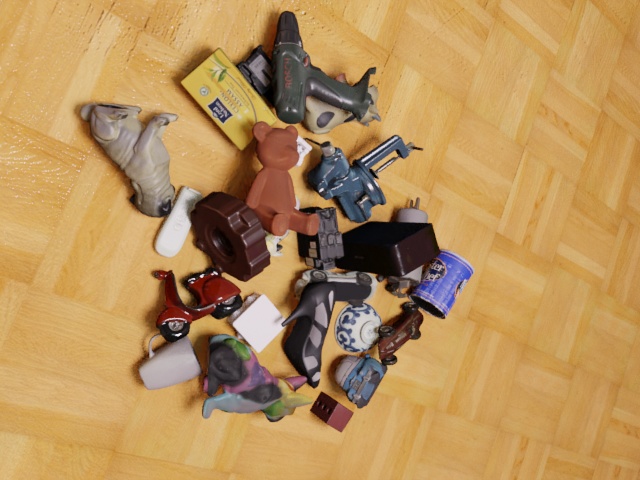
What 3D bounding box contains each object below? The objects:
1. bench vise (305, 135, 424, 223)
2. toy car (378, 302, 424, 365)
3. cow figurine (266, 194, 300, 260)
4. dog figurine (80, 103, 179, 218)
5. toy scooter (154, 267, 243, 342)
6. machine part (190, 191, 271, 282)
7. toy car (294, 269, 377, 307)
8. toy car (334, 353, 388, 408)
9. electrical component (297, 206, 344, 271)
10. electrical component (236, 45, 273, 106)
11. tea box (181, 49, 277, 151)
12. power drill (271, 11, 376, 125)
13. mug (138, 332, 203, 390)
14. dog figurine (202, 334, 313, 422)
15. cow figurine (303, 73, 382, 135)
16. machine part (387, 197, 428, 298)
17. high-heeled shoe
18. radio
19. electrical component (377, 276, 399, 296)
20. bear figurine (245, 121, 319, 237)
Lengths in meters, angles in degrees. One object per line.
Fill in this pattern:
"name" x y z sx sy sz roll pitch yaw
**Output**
"bench vise" 0.097 -0.156 1.160 0.241 0.129 0.223 -35 118 -4
"toy car" 0.192 0.217 1.253 0.202 0.053 0.089 -28 119 -53
"cow figurine" -0.095 -0.022 1.105 0.068 0.098 0.167 22 85 13
"dog figurine" -0.341 -0.138 0.958 0.172 0.121 0.190 14 107 4
"toy scooter" -0.244 0.103 1.032 0.184 0.075 0.135 -23 76 -39
"machine part" -0.169 -0.004 1.003 0.056 0.179 0.179 -38 111 -35
"toy car" 0.035 0.104 1.189 0.202 0.056 0.073 5 119 -28
"toy car" 0.082 0.309 1.207 0.109 0.103 0.161 -62 162 2
"electrical component" -0.002 -0.003 1.133 0.058 0.115 0.134 -10 99 -23
"electrical component" -0.113 -0.321 1.086 0.075 0.048 0.119 -45 111 -18
"tea box" -0.172 -0.269 1.028 0.098 0.068 0.169 -40 114 8
"power drill" 0.004 -0.329 1.058 0.207 0.086 0.232 13 73 -20
"mug" -0.290 0.228 1.017 0.107 0.081 0.109 -26 109 -15
"dog figurine" -0.120 0.277 1.064 0.219 0.109 0.191 5 111 -17
"cow figurine" 0.050 -0.285 1.157 0.195 0.085 0.127 -32 102 -25
"machine part" 0.204 0.016 1.246 0.079 0.079 0.243 19 72 -28
"high-heeled shoe" -0.003 0.203 1.153 0.145 0.086 0.248 -35 131 -22
"radio" 0.135 0.014 1.147 0.131 0.230 0.073 -25 106 -29
"electrical component" 0.192 0.088 1.289 0.078 0.045 0.102 43 69 5
"bear figurine" -0.067 -0.114 0.993 0.120 0.132 0.195 1 105 -47
